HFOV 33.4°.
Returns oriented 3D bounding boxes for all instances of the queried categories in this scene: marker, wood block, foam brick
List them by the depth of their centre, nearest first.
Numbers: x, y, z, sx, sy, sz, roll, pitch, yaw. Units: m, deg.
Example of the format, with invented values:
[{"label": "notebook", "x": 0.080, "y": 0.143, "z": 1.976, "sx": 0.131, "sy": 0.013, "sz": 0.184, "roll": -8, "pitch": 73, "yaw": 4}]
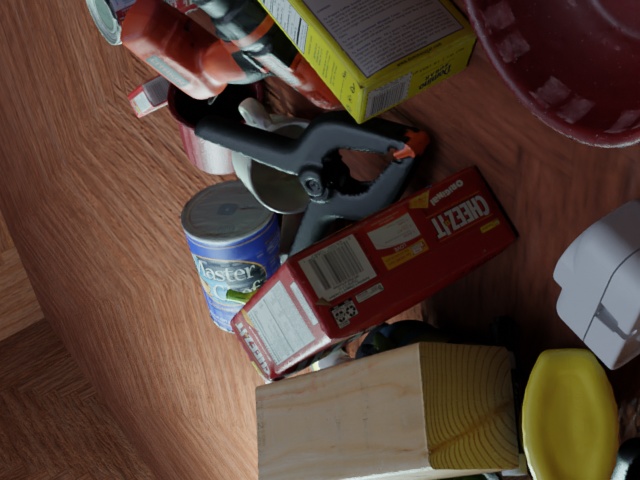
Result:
[{"label": "marker", "x": 0.143, "y": 0.118, "z": 0.813, "sx": 0.020, "sy": 0.020, "sz": 0.121, "roll": 133, "pitch": 136, "yaw": -69}, {"label": "wood block", "x": 0.044, "y": 0.142, "z": 0.823, "sx": 0.207, "sy": 0.090, "sz": 0.090, "roll": -23, "pitch": 65, "yaw": 50}, {"label": "foam brick", "x": -0.006, "y": 0.001, "z": 0.985, "sx": 0.051, "sy": 0.053, "sz": 0.078, "roll": 79, "pitch": -167, "yaw": -46}]

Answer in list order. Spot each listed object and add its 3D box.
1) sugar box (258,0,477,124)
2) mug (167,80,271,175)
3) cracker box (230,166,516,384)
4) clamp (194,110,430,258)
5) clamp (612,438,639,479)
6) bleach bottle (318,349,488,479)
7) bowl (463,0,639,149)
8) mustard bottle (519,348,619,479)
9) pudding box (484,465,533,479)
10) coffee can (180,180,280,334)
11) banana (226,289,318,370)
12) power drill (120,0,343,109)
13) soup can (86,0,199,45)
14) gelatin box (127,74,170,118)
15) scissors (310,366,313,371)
[{"label": "sugar box", "x": 0.013, "y": -0.168, "z": 0.713, "sx": 0.176, "sy": 0.093, "sz": 0.048, "roll": 53, "pitch": 158, "yaw": 23}, {"label": "mug", "x": -0.087, "y": -0.115, "z": 1.043, "sx": 0.117, "sy": 0.093, "sz": 0.081, "roll": 15, "pitch": 150, "yaw": 11}, {"label": "cracker box", "x": 0.033, "y": 0.035, "z": 0.831, "sx": 0.072, "sy": 0.164, "sz": 0.214, "roll": 60, "pitch": 159, "yaw": 7}, {"label": "clamp", "x": -0.005, "y": -0.058, "z": 0.859, "sx": 0.210, "sy": 0.036, "sz": 0.164, "roll": -25, "pitch": 104, "yaw": 45}, {"label": "clamp", "x": 0.230, "y": 0.211, "z": 0.778, "sx": 0.120, "sy": 0.039, "sz": 0.171, "roll": 61, "pitch": 164, "yaw": 15}, {"label": "bleach bottle", "x": 0.064, "y": 0.178, "z": 0.941, "sx": 0.251, "sy": 0.102, "sz": 0.068, "roll": 47, "pitch": 116, "yaw": 46}, {"label": "bowl", "x": 0.138, "y": -0.129, "z": 0.525, "sx": 0.162, "sy": 0.055, "sz": 0.162, "roll": 49, "pitch": 156, "yaw": 29}, {"label": "mustard bottle", "x": 0.167, "y": 0.128, "z": 0.734, "sx": 0.191, "sy": 0.058, "sz": 0.096, "roll": 47, "pitch": -140, "yaw": -77}, {"label": "pudding box", "x": 0.157, "y": 0.214, "z": 0.949, "sx": 0.090, "sy": 0.039, "sz": 0.113, "roll": 52, "pitch": 157, "yaw": 25}, {"label": "coffee can", "x": -0.088, "y": 0.019, "z": 1.178, "sx": 0.103, "sy": 0.102, "sz": 0.140, "roll": 40, "pitch": 151, "yaw": 44}, {"label": "banana", "x": -0.018, "y": 0.103, "z": 1.166, "sx": 0.070, "sy": 0.037, "sz": 0.197, "roll": 1, "pitch": 144, "yaw": 43}, {"label": "power drill", "x": -0.082, "y": -0.166, "z": 0.850, "sx": 0.184, "sy": 0.057, "sz": 0.188, "roll": 37, "pitch": 164, "yaw": -35}, {"label": "soup can", "x": -0.167, "y": -0.238, "z": 1.028, "sx": 0.069, "sy": 0.102, "sz": 0.068, "roll": 48, "pitch": 156, "yaw": 29}, {"label": "gelatin box", "x": -0.148, "y": -0.162, "z": 1.103, "sx": 0.030, "sy": 0.089, "sz": 0.073, "roll": 62, "pitch": 160, "yaw": -9}, {"label": "scissors", "x": -0.032, "y": 0.122, "z": 1.306, "sx": 0.202, "sy": 0.016, "sz": 0.096, "roll": 66, "pitch": 160, "yaw": -13}]
